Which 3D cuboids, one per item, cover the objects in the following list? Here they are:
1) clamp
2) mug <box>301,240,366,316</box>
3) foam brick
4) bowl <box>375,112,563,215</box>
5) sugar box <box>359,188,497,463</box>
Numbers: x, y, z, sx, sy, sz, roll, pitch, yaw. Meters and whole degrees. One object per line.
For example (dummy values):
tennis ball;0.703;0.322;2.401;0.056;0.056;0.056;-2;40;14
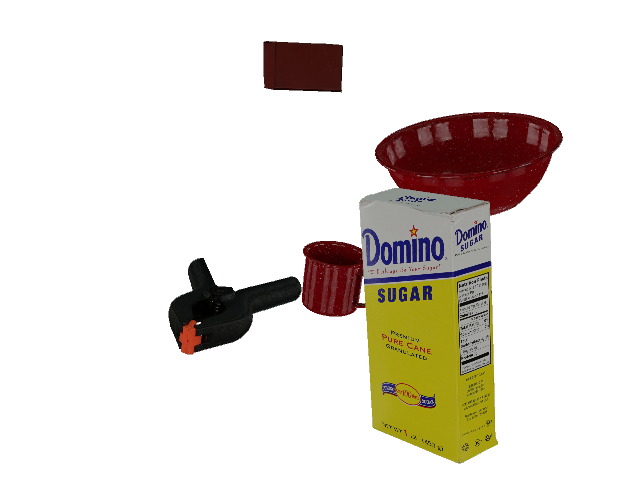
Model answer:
clamp;-0.105;0.059;1.038;0.120;0.039;0.171;9;19;23
mug;0.028;0.058;1.497;0.117;0.081;0.093;18;24;26
foam brick;-0.019;-0.188;1.158;0.078;0.051;0.053;0;11;-16
bowl;0.131;-0.062;0.934;0.162;0.055;0.162;-8;23;3
sugar box;0.074;0.056;0.743;0.048;0.176;0.094;-17;18;-36
